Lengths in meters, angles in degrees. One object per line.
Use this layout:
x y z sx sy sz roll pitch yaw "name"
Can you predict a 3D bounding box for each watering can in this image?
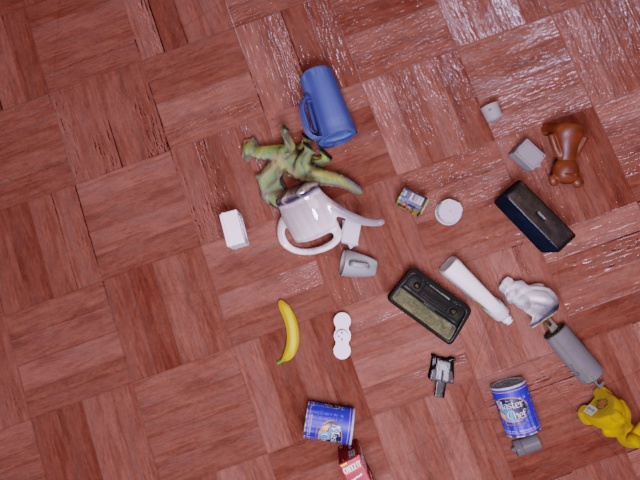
0.005 -0.078 1.546 0.345 0.106 0.222 -20 103 26 "watering can"

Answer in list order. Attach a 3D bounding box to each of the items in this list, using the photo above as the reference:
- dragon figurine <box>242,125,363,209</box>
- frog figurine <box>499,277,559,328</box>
-0.087 -0.205 1.632 0.412 0.123 0.240 44 104 9 "dragon figurine"
0.621 0.164 1.527 0.139 0.120 0.161 -24 71 -33 "frog figurine"
